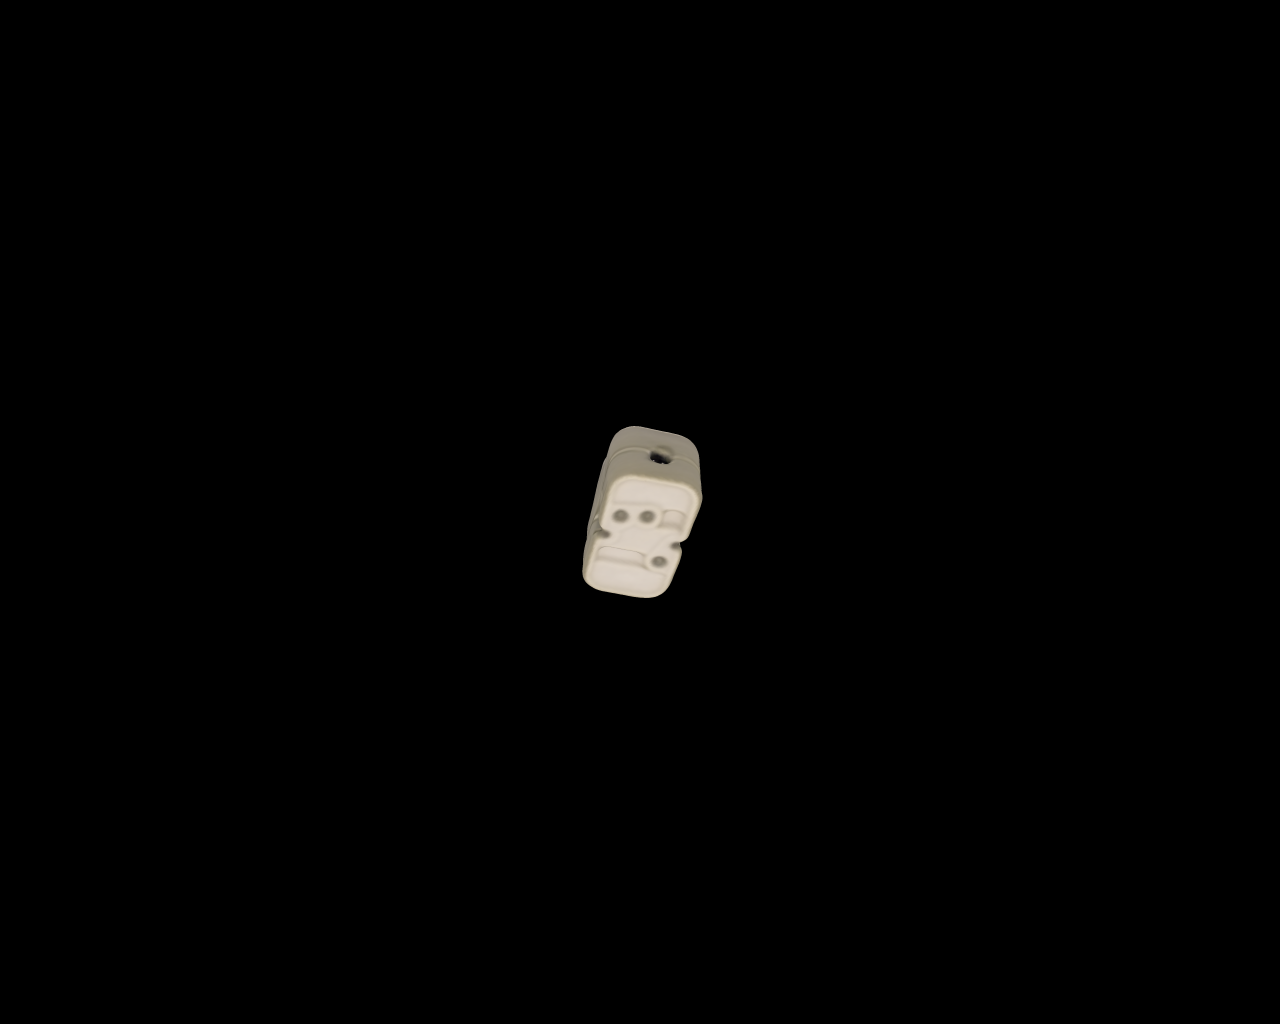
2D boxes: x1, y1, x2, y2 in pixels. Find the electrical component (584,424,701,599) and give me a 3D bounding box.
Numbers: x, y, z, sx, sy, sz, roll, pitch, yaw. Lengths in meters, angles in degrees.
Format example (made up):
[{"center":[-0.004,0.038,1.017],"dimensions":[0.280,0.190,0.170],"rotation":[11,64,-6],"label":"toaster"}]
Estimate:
[{"center":[0.001,-0.003,0.650],"dimensions":[0.054,0.095,0.059],"rotation":[11,40,-9],"label":"electrical component"}]
